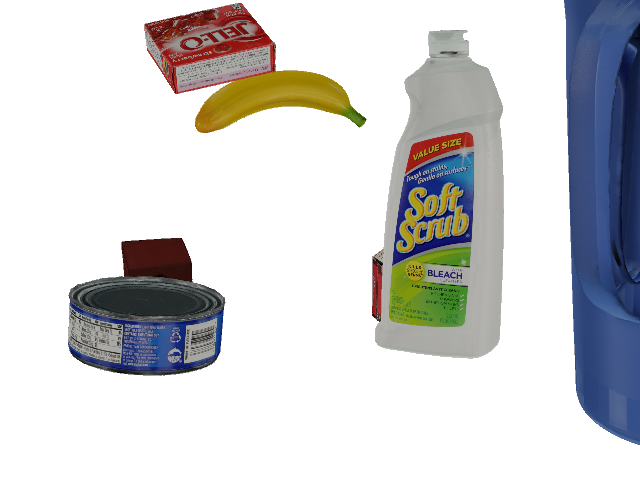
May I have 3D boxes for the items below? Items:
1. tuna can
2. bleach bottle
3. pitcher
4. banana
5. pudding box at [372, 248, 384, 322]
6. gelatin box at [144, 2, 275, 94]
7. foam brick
[{"bbox_3d":[-0.097,0.046,0.594,0.086,0.034,0.086,5,11,-1],"label":"tuna can"},{"bbox_3d":[0.093,-0.038,0.841,0.103,0.251,0.068,5,14,27],"label":"bleach bottle"},{"bbox_3d":[0.179,-0.018,0.528,0.149,0.243,0.145,-4,20,-2],"label":"pitcher"},{"bbox_3d":[-0.046,-0.146,1.103,0.197,0.037,0.070,-7,48,-29],"label":"banana"},{"bbox_3d":[0.102,0.028,1.110,0.039,0.090,0.113,33,55,30],"label":"pudding box"},{"bbox_3d":[-0.090,-0.158,0.868,0.089,0.030,0.073,-17,44,-18],"label":"gelatin box"},{"bbox_3d":[-0.135,0.043,0.885,0.053,0.078,0.051,-6,25,-14],"label":"foam brick"}]
